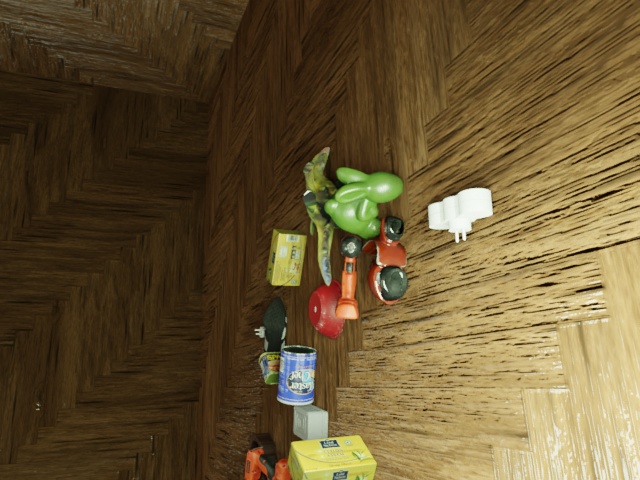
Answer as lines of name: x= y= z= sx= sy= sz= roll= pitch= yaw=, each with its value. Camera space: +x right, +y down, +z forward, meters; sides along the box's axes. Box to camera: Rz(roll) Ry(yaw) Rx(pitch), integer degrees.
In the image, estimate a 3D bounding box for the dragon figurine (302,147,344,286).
dragon figurine: x=0.004 y=-0.072 z=1.430 sx=0.122 sy=0.414 sz=0.240 roll=3 pitch=-11 yaw=-5
